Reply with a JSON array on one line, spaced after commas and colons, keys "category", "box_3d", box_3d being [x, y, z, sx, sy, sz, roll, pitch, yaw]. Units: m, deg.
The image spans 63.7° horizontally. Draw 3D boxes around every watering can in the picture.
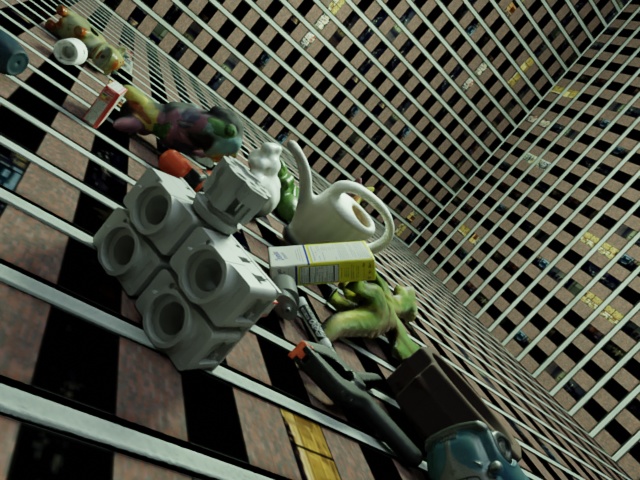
[{"category": "watering can", "box_3d": [0.003, -0.056, 1.121, 0.344, 0.221, 0.106, 36, 27, -26]}]

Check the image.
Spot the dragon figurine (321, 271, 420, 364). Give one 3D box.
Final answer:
[{"category": "dragon figurine", "box_3d": [0.123, 0.165, 0.969, 0.242, 0.120, 0.416, 46, 25, -3]}]

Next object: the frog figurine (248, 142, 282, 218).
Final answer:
[{"category": "frog figurine", "box_3d": [-0.123, -0.132, 1.133, 0.124, 0.158, 0.137, 45, 9, 14]}]
